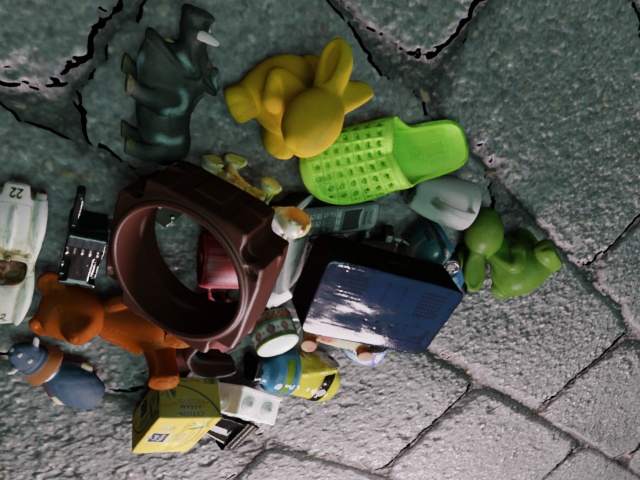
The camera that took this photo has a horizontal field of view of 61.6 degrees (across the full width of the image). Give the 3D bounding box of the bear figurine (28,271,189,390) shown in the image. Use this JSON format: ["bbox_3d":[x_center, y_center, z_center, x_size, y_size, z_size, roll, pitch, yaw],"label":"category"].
[{"bbox_3d":[-0.283,0.118,0.727,0.196,0.132,0.120,13,116,-33],"label":"bear figurine"}]

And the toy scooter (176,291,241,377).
[{"bbox_3d":[-0.168,0.164,0.845,0.135,0.075,0.184,26,110,-36],"label":"toy scooter"}]

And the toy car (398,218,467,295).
[{"bbox_3d":[0.182,0.046,0.915,0.103,0.109,0.161,-23,136,5],"label":"toy car"}]

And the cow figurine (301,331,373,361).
[{"bbox_3d":[0.064,0.137,0.914,0.195,0.127,0.085,11,123,-13],"label":"cow figurine"}]

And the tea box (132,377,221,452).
[{"bbox_3d":[-0.232,0.281,0.856,0.098,0.068,0.169,9,142,-28],"label":"tea box"}]

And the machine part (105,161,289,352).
[{"bbox_3d":[-0.155,0.024,0.657,0.201,0.087,0.201,29,123,7],"label":"machine part"}]

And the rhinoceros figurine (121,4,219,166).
[{"bbox_3d":[-0.173,-0.175,0.625,0.112,0.073,0.190,7,118,-26],"label":"rhinoceros figurine"}]

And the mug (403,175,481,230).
[{"bbox_3d":[0.190,-0.060,0.847,0.107,0.110,0.080,14,117,-15],"label":"mug"}]

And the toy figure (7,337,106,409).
[{"bbox_3d":[-0.384,0.192,0.776,0.058,0.064,0.154,-15,131,33],"label":"toy figure"}]

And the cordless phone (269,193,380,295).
[{"bbox_3d":[-0.002,-0.002,0.810,0.184,0.089,0.146,-6,122,-26],"label":"cordless phone"}]

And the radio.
[{"bbox_3d":[0.081,0.085,0.793,0.229,0.073,0.131,16,115,-22],"label":"radio"}]

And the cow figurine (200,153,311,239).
[{"bbox_3d":[-0.092,-0.035,0.699,0.068,0.167,0.098,-22,144,-54],"label":"cow figurine"}]

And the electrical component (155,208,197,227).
[{"bbox_3d":[-0.204,-0.048,0.724,0.063,0.021,0.094,-39,129,4],"label":"electrical component"}]

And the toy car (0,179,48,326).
[{"bbox_3d":[-0.387,0.019,0.663,0.073,0.056,0.201,10,116,-29],"label":"toy car"}]

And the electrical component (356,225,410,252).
[{"bbox_3d":[0.098,0.019,0.882,0.078,0.045,0.102,8,118,-19],"label":"electrical component"}]

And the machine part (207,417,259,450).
[{"bbox_3d":[-0.180,0.341,0.977,0.084,0.039,0.138,-38,130,9],"label":"machine part"}]

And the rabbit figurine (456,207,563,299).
[{"bbox_3d":[0.311,0.016,0.963,0.159,0.121,0.170,-43,110,15],"label":"rabbit figurine"}]

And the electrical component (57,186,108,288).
[{"bbox_3d":[-0.295,-0.008,0.678,0.048,0.075,0.119,13,111,-29],"label":"electrical component"}]

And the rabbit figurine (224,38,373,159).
[{"bbox_3d":[-0.015,-0.156,0.646,0.162,0.173,0.121,-32,124,3],"label":"rabbit figurine"}]

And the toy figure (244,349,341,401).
[{"bbox_3d":[-0.047,0.234,0.940,0.180,0.082,0.089,11,112,-31],"label":"toy figure"}]
